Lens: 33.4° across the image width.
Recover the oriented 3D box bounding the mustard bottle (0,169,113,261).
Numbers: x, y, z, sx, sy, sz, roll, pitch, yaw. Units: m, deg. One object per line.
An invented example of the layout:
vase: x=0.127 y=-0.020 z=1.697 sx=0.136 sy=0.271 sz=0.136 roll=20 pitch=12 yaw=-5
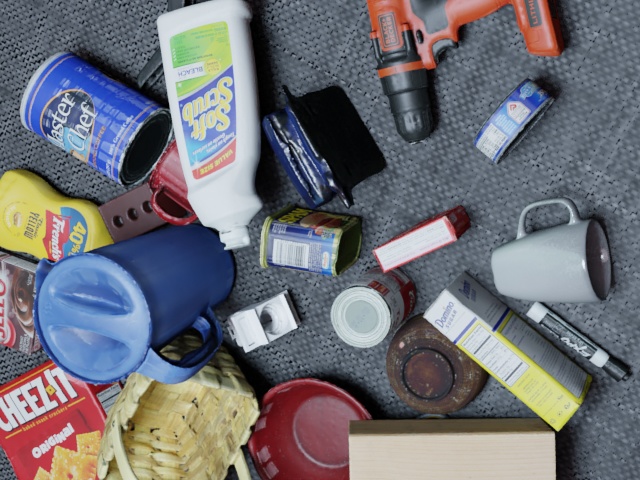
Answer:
mustard bottle: x=-0.303 y=-0.007 z=1.276 sx=0.192 sy=0.058 sz=0.096 roll=25 pitch=105 yaw=14

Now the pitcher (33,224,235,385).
pitcher: x=-0.178 y=0.062 z=1.143 sx=0.145 sy=0.242 sz=0.149 roll=-8 pitch=98 yaw=22

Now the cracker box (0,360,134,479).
cracker box: x=-0.305 y=0.253 z=1.324 sx=0.164 sy=0.072 sz=0.214 roll=-28 pitch=90 yaw=23

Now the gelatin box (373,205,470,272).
gelatin box: x=0.107 y=-0.002 z=1.114 sx=0.089 sy=0.073 sz=0.030 roll=-27 pitch=91 yaw=23

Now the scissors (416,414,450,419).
scissors: x=0.092 y=0.277 z=1.210 sx=0.096 sy=0.016 sz=0.202 roll=41 pitch=112 yaw=8

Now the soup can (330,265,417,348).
soup can: x=0.058 y=0.069 z=1.133 sx=0.069 sy=0.102 sz=0.068 roll=4 pitch=102 yaw=19

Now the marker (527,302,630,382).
marker: x=0.269 y=0.107 z=1.106 sx=0.121 sy=0.020 sz=0.020 roll=37 pitch=111 yaw=10

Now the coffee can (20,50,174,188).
coffee can: x=-0.250 y=-0.137 z=1.204 sx=0.140 sy=0.102 sz=0.103 roll=31 pitch=110 yaw=12

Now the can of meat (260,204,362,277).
can of meat: x=-0.008 y=0.001 z=1.144 sx=0.084 sy=0.102 sz=0.057 roll=9 pitch=105 yaw=16

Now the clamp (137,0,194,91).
clamp: x=-0.146 y=-0.230 z=1.181 sx=0.120 sy=0.039 sz=0.171 roll=7 pitch=99 yaw=13

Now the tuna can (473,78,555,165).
tuna can: x=0.190 y=-0.117 z=1.052 sx=0.034 sy=0.086 sz=0.086 roll=42 pitch=112 yaw=9

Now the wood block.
wood block: x=0.134 y=0.237 z=1.109 sx=0.206 sy=0.090 sz=0.091 roll=-1 pitch=91 yaw=2

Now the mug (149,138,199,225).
mug: x=-0.136 y=-0.063 z=1.176 sx=0.081 sy=0.117 sz=0.093 roll=36 pitch=148 yaw=5

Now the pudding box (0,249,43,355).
pudding box: x=-0.383 y=0.077 z=1.334 sx=0.090 sy=0.039 sz=0.113 roll=18 pitch=107 yaw=17

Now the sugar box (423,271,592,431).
sugar box: x=0.194 y=0.111 z=1.096 sx=0.176 sy=0.093 sz=0.048 roll=38 pitch=111 yaw=10

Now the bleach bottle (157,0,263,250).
bleach bottle: x=-0.100 y=-0.117 z=1.109 sx=0.103 sy=0.068 sz=0.251 roll=-12 pitch=85 yaw=12

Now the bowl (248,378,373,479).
bowl: x=0.001 y=0.226 z=1.212 sx=0.162 sy=0.055 sz=0.162 roll=4 pitch=103 yaw=20

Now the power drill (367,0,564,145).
power drill: x=0.143 y=-0.200 z=1.068 sx=0.188 sy=0.057 sz=0.184 roll=-10 pitch=97 yaw=22

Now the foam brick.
foam brick: x=-0.205 y=-0.034 z=1.237 sx=0.078 sy=0.051 sz=0.053 roll=-25 pitch=92 yaw=23
